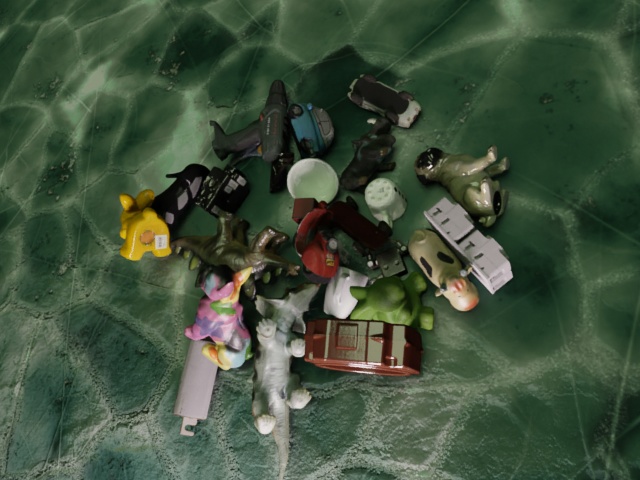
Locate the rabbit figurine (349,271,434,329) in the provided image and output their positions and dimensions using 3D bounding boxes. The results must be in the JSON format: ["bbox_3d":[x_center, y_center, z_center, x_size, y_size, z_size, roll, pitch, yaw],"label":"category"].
[{"bbox_3d":[0.135,0.111,1.060,0.159,0.170,0.121,-9,66,19],"label":"rabbit figurine"}]

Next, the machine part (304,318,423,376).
[{"bbox_3d":[0.084,0.207,1.026,0.201,0.201,0.087,-1,74,23],"label":"machine part"}]

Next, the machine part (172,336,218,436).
[{"bbox_3d":[-0.277,0.312,1.213,0.079,0.079,0.243,3,72,24],"label":"machine part"}]

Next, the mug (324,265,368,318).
[{"bbox_3d":[0.049,0.113,1.140,0.081,0.109,0.107,18,88,7],"label":"mug"}]

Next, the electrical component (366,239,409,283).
[{"bbox_3d":[0.146,0.044,1.154,0.102,0.045,0.078,-19,62,15],"label":"electrical component"}]

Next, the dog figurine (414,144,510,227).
[{"bbox_3d":[0.287,-0.112,1.137,0.191,0.121,0.172,-1,66,38],"label":"dog figurine"}]

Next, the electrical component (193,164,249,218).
[{"bbox_3d":[-0.241,-0.120,1.347,0.058,0.114,0.134,31,84,25],"label":"electrical component"}]

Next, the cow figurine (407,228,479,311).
[{"bbox_3d":[0.245,0.055,1.061,0.085,0.127,0.195,-38,58,9],"label":"cow figurine"}]

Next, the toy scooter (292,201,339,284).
[{"bbox_3d":[-0.002,-0.003,1.136,0.135,0.075,0.184,-65,31,24],"label":"toy scooter"}]

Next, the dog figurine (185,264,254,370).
[{"bbox_3d":[-0.193,0.153,1.147,0.191,0.108,0.219,42,128,9],"label":"dog figurine"}]

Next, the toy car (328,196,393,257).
[{"bbox_3d":[0.081,-0.028,1.186,0.089,0.053,0.202,-37,42,-11],"label":"toy car"}]

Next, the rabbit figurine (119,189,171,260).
[{"bbox_3d":[-0.459,-0.044,1.346,0.122,0.162,0.173,-16,26,-28],"label":"rabbit figurine"}]

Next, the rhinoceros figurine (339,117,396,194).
[{"bbox_3d":[0.116,-0.196,1.253,0.112,0.073,0.190,26,84,40],"label":"rhinoceros figurine"}]

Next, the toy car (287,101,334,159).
[{"bbox_3d":[-0.017,-0.271,1.320,0.103,0.109,0.162,-20,71,-5],"label":"toy car"}]

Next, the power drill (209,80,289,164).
[{"bbox_3d":[-0.177,-0.295,1.395,0.207,0.086,0.232,-11,69,7],"label":"power drill"}]

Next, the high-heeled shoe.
[{"bbox_3d":[-0.377,-0.091,1.441,0.086,0.145,0.248,36,115,29],"label":"high-heeled shoe"}]

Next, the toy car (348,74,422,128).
[{"bbox_3d":[0.152,-0.338,1.298,0.202,0.056,0.073,37,93,32],"label":"toy car"}]

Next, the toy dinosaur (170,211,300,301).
[{"bbox_3d":[-0.227,0.034,1.289,0.472,0.105,0.198,16,81,39],"label":"toy dinosaur"}]

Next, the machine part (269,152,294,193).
[{"bbox_3d":[-0.098,-0.170,1.307,0.039,0.139,0.084,18,69,-14],"label":"machine part"}]

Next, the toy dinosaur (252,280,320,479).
[{"bbox_3d":[-0.089,0.269,1.122,0.131,0.192,0.404,9,87,-8],"label":"toy dinosaur"}]
